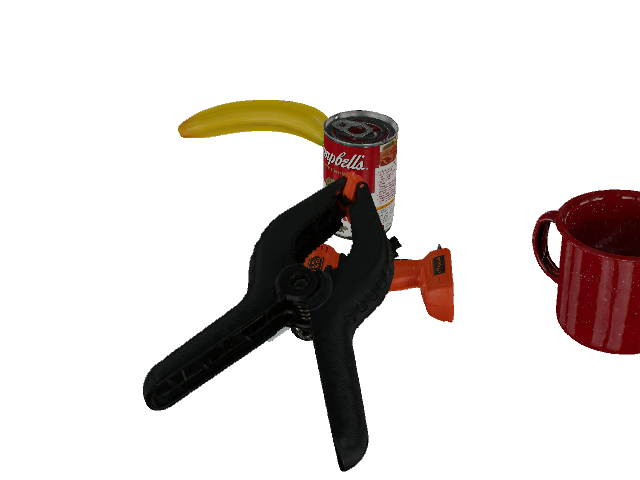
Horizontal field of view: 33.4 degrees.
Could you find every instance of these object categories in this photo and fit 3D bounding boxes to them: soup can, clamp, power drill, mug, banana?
[{"bbox_3d":[0.035,-0.060,0.985,0.068,0.102,0.068,0,33,0],"label":"soup can"},{"bbox_3d":[-0.002,0.040,0.563,0.120,0.171,0.039,25,-26,18],"label":"clamp"},{"bbox_3d":[0.059,0.058,1.233,0.187,0.057,0.184,1,28,6],"label":"power drill"},{"bbox_3d":[0.194,0.019,0.727,0.117,0.081,0.093,25,40,37],"label":"mug"},{"bbox_3d":[-0.066,-0.137,1.245,0.198,0.037,0.069,8,41,17],"label":"banana"}]

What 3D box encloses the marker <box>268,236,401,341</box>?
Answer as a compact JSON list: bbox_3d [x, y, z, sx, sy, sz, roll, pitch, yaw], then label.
[{"bbox_3d":[0.007,0.034,0.783,0.121,0.020,0.020,-34,-1,2],"label":"marker"}]
